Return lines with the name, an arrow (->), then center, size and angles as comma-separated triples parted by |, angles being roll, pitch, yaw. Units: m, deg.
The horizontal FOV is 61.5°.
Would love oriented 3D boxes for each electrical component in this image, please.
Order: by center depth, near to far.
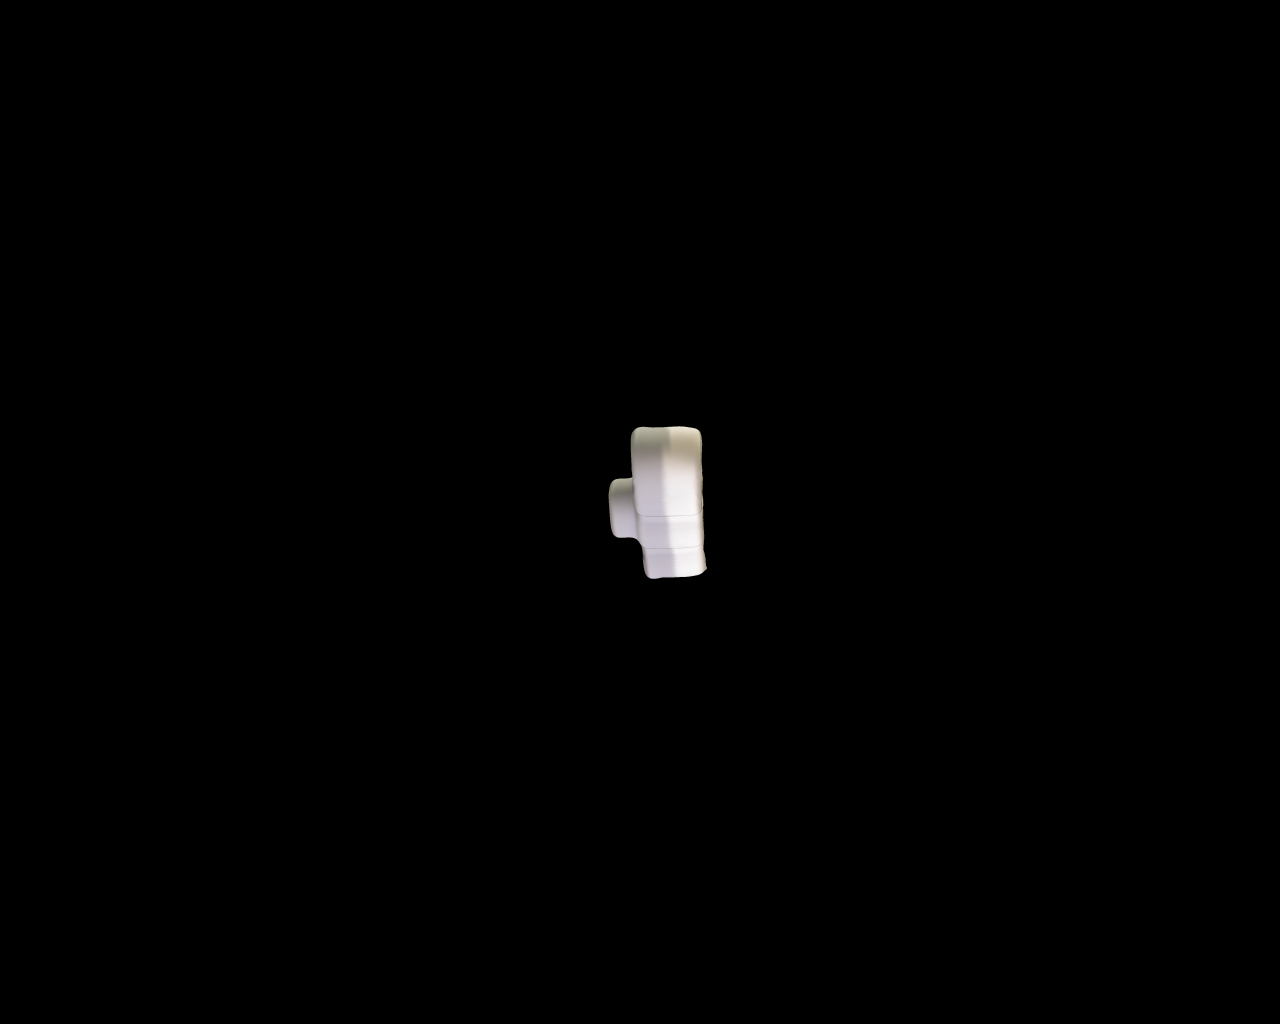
electrical component -> 0.001, -0.003, 0.650 | 0.074, 0.052, 0.138 | -2, -27, 3
